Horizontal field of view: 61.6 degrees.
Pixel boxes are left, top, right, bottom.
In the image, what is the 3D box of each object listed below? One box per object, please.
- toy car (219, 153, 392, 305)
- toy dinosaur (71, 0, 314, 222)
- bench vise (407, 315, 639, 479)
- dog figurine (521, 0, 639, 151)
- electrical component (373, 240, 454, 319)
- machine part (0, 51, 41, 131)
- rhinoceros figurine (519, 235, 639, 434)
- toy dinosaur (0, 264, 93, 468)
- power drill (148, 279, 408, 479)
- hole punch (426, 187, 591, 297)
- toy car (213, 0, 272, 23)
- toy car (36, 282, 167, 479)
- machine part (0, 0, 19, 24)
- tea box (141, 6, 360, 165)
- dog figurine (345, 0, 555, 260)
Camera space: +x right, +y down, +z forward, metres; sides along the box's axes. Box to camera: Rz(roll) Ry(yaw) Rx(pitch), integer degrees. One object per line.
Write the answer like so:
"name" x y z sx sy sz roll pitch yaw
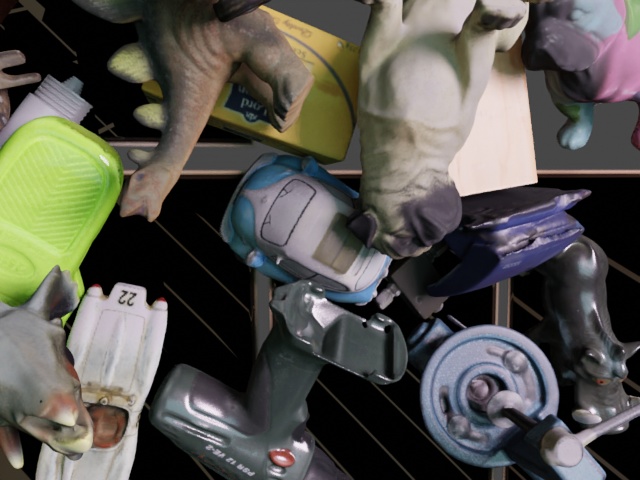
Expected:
"toy car" -0.001 -0.001 0.457 0.161 0.103 0.109 32 89 -12
"toy dinosaur" -0.059 -0.238 0.360 0.198 0.105 0.471 20 79 -11
"bench vise" 0.169 0.160 0.452 0.129 0.240 0.223 -35 86 -4
"dog figurine" 0.243 -0.183 0.448 0.191 0.109 0.219 -54 130 -11
"electrical component" 0.097 0.044 0.523 0.094 0.021 0.063 -40 103 -13
"machine part" -0.320 -0.096 0.374 0.243 0.079 0.079 -12 98 -2
"rhinoceros figurine" 0.257 0.088 0.521 0.073 0.112 0.190 -9 90 -14
"toy dinosaur" -0.309 0.023 0.301 0.405 0.131 0.192 11 125 -4
"power drill" -0.013 0.143 0.453 0.232 0.086 0.207 29 124 -8
"hole punch" 0.158 0.003 0.478 0.142 0.116 0.092 -13 100 -28
"toy car" -0.003 -0.197 0.293 0.202 0.053 0.089 -34 114 -6
"toy car" -0.183 0.134 0.451 0.073 0.056 0.201 14 92 -14
"machine part" -0.301 -0.230 0.389 0.179 0.056 0.179 -1 94 -14
"tea box" -0.050 -0.135 0.450 0.169 0.068 0.098 16 90 -15
"dog figurine" 0.081 -0.099 0.395 0.172 0.121 0.190 -42 148 -39
